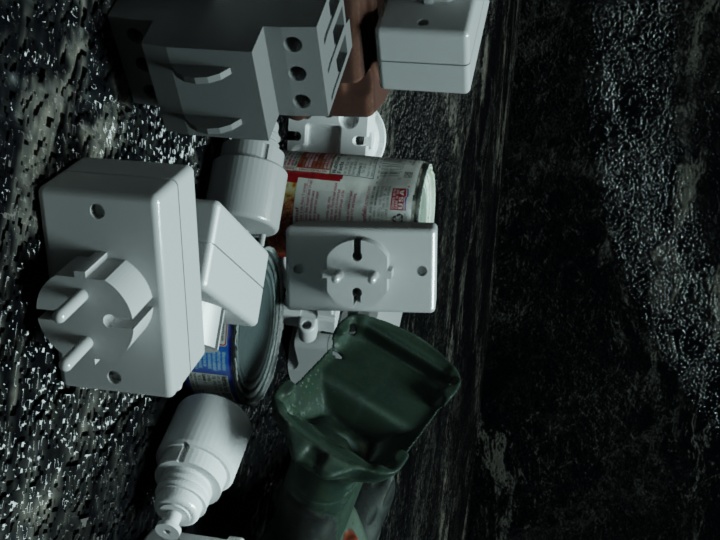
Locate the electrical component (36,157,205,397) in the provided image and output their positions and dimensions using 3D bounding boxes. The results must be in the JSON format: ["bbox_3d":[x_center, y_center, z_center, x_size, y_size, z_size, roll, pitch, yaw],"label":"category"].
[{"bbox_3d":[-0.094,0.010,0.399,0.075,0.047,0.083,-62,155,-63],"label":"electrical component"}]

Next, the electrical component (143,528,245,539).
[{"bbox_3d":[-0.089,0.190,0.485,0.108,0.056,0.108,-45,139,-73],"label":"electrical component"}]

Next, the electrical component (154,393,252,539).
[{"bbox_3d":[-0.081,0.096,0.525,0.078,0.040,0.040,-71,163,-48],"label":"electrical component"}]

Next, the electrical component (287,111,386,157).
[{"bbox_3d":[-0.015,-0.089,0.725,0.057,0.058,0.078,-28,122,-74],"label":"electrical component"}]

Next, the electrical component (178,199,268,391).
[{"bbox_3d":[-0.079,0.015,0.479,0.083,0.047,0.075,55,41,-73],"label":"electrical component"}]

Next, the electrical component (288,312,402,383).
[{"bbox_3d":[-0.005,0.023,0.810,0.089,0.062,0.150,82,18,-50],"label":"electrical component"}]

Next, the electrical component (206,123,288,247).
[{"bbox_3d":[-0.058,-0.053,0.567,0.040,0.040,0.078,59,38,-71],"label":"electrical component"}]

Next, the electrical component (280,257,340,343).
[{"bbox_3d":[-0.030,0.007,0.723,0.055,0.048,0.066,92,9,-58],"label":"electrical component"}]

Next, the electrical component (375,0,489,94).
[{"bbox_3d":[0.038,-0.146,0.550,0.075,0.047,0.083,83,17,-47],"label":"electrical component"}]

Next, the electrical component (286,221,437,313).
[{"bbox_3d":[0.000,0.000,0.590,0.075,0.083,0.047,-57,147,-81],"label":"electrical component"}]
